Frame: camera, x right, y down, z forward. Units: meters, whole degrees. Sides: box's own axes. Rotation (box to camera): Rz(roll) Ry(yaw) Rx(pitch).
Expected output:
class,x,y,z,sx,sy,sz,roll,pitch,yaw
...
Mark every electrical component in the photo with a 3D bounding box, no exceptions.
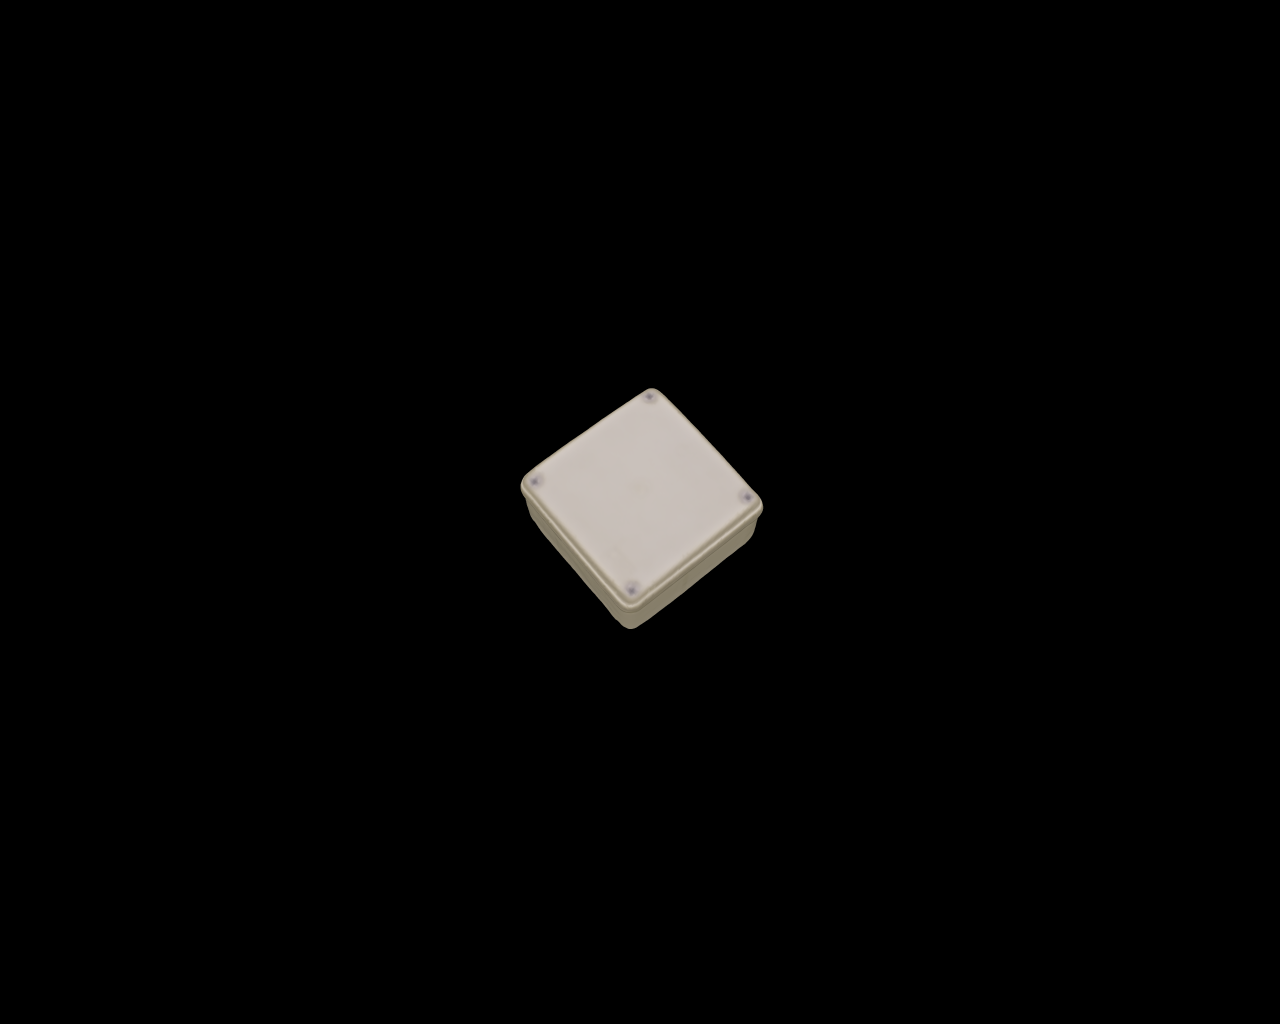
class,x,y,z,sx,sy,sz,roll,pitch,yaw
electrical component,0.001,-0.003,0.650,0.109,0.109,0.056,-37,-19,-15
